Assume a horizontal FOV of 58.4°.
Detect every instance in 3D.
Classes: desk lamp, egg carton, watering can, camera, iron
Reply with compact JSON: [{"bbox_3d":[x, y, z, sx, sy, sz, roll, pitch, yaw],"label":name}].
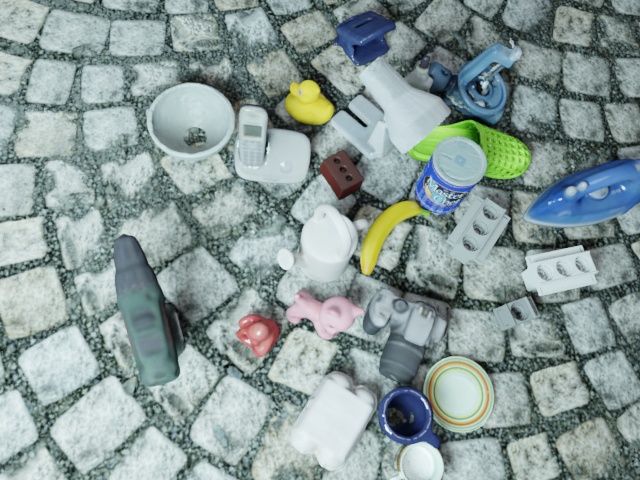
[{"bbox_3d":[0.132,-0.242,1.107,0.203,0.213,0.118,42,70,9],"label":"desk lamp"},{"bbox_3d":[0.023,0.302,0.966,0.107,0.069,0.150,31,69,5],"label":"egg carton"},{"bbox_3d":[0.010,0.005,1.009,0.101,0.194,0.173,38,70,8],"label":"watering can"},{"bbox_3d":[0.142,0.173,1.013,0.143,0.101,0.137,24,68,2],"label":"camera"},{"bbox_3d":[0.545,-0.101,1.146,0.258,0.141,0.118,-18,72,-13],"label":"iron"}]

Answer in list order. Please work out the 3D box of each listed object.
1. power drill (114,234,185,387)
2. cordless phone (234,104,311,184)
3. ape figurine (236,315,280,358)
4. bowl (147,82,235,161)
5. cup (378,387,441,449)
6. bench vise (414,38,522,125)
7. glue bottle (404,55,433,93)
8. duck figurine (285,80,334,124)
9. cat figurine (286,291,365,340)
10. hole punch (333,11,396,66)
[{"bbox_3d":[-0.274,0.125,0.920,0.076,0.208,0.229,-17,72,-13],"label":"power drill"},{"bbox_3d":[-0.088,-0.184,1.073,0.147,0.185,0.094,2,69,-6],"label":"cordless phone"},{"bbox_3d":[-0.106,0.162,0.990,0.076,0.092,0.078,-9,71,-10],"label":"ape figurine"},{"bbox_3d":[-0.249,-0.219,1.125,0.167,0.074,0.167,2,69,-6],"label":"bowl"},{"bbox_3d":[0.146,0.307,0.966,0.117,0.095,0.092,40,70,9],"label":"cup"},{"bbox_3d":[0.299,-0.322,1.155,0.207,0.219,0.121,4,69,-6],"label":"bench vise"},{"bbox_3d":[0.195,-0.316,1.165,0.078,0.173,0.037,26,69,3],"label":"glue bottle"},{"bbox_3d":[-0.019,-0.290,1.175,0.104,0.086,0.077,22,68,2],"label":"duck figurine"},{"bbox_3d":[0.009,0.125,1.005,0.127,0.117,0.067,24,68,2],"label":"cat figurine"},{"bbox_3d":[0.095,-0.452,1.248,0.109,0.091,0.101,-32,76,-17],"label":"hole punch"}]
